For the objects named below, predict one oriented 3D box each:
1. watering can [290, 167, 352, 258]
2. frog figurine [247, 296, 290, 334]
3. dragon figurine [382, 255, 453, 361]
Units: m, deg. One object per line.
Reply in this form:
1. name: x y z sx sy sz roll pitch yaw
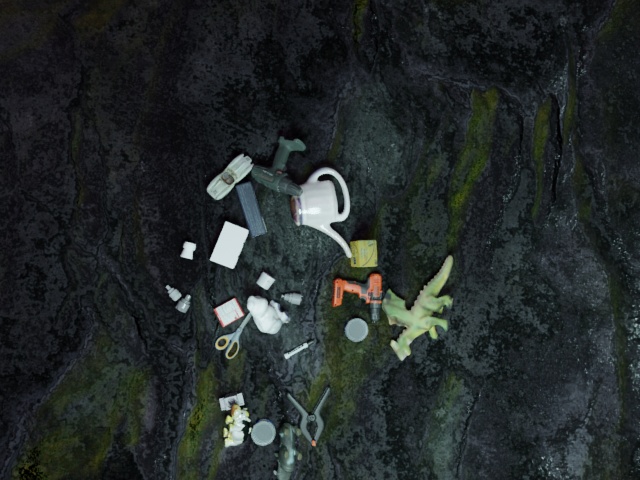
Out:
1. watering can: 0.006 -0.096 1.909 0.224 0.349 0.103 -7 -4 -6
2. frog figurine: -0.204 0.265 1.824 0.121 0.140 0.158 -43 -35 22
3. dragon figurine: 0.355 0.243 1.920 0.243 0.412 0.121 9 -6 -2
